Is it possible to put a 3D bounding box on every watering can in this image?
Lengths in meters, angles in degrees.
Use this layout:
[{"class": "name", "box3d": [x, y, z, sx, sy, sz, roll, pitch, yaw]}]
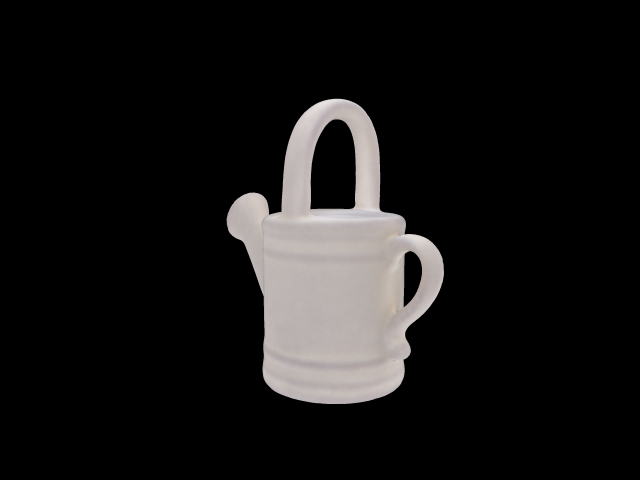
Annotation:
[{"class": "watering can", "box3d": [0.002, 0.002, 0.398, 0.172, 0.194, 0.101, 2, 7, 19]}]
